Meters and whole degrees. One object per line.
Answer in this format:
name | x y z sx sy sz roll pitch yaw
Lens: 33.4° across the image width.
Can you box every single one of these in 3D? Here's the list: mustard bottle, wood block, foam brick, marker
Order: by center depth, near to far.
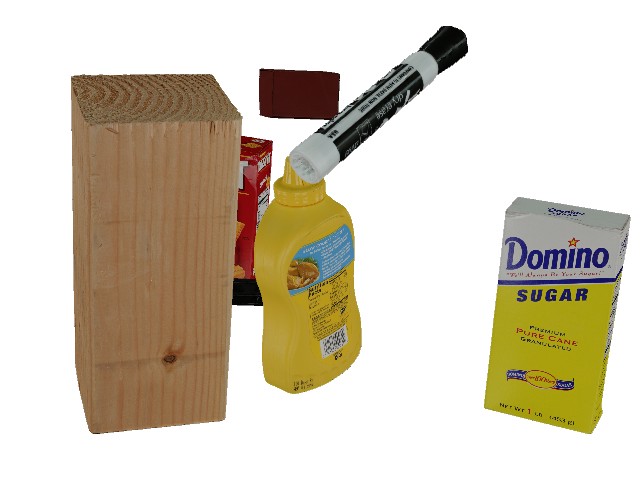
marker | 0.031 -0.068 0.513 0.121 0.020 0.020 -42 23 -28
wood block | -0.106 0.008 0.668 0.090 0.206 0.090 -3 27 -18
mustard bottle | -0.011 0.022 0.863 0.058 0.192 0.096 19 34 40
foam brick | -0.023 -0.158 1.157 0.078 0.051 0.053 0 11 -18

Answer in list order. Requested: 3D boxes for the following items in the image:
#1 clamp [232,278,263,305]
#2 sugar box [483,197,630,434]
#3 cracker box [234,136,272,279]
clamp | -0.126 0.056 1.071 0.210 0.036 0.164 12 20 38
sugar box | 0.187 0.060 0.855 0.093 0.176 0.048 10 23 22
cracker box | -0.158 -0.040 1.479 0.164 0.214 0.072 10 23 11
